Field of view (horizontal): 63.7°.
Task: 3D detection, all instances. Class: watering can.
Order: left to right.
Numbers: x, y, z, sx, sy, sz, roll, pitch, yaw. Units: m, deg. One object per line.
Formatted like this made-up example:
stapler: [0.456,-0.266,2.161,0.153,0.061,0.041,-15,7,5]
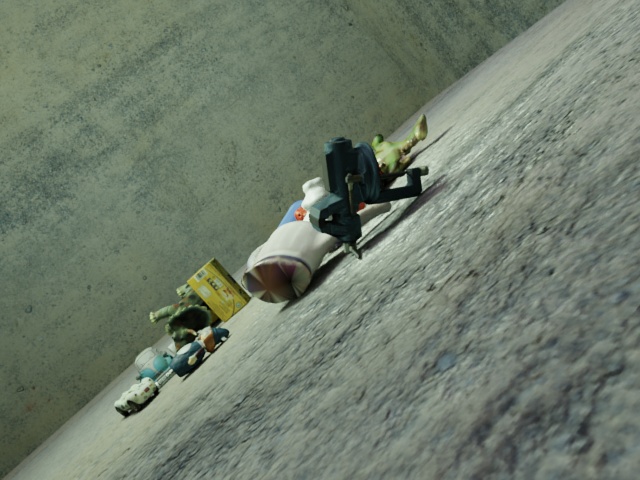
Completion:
watering can: [-0.025,0.017,1.064,0.345,0.102,0.229,-19,26,29]

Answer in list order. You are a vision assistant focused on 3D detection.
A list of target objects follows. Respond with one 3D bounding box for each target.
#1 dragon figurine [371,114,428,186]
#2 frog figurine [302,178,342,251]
dragon figurine: [0.184,-0.218,1.577,0.407,0.121,0.246,-49,12,12]
frog figurine: [0.004,-0.062,1.223,0.139,0.159,0.122,-43,3,-15]
